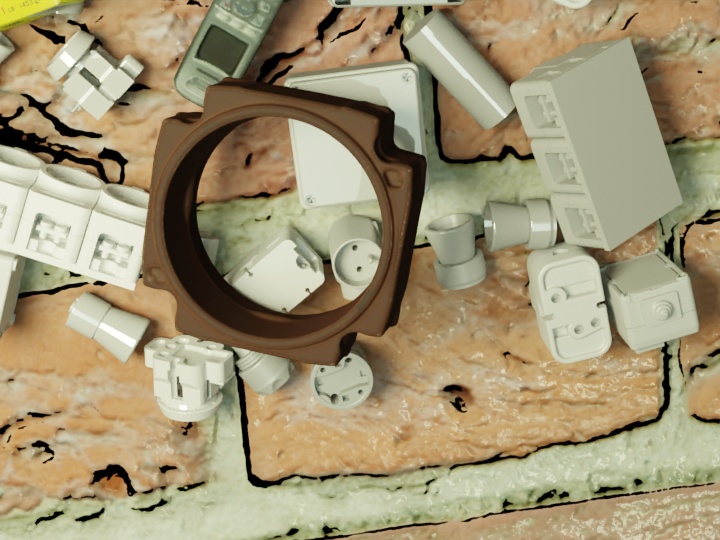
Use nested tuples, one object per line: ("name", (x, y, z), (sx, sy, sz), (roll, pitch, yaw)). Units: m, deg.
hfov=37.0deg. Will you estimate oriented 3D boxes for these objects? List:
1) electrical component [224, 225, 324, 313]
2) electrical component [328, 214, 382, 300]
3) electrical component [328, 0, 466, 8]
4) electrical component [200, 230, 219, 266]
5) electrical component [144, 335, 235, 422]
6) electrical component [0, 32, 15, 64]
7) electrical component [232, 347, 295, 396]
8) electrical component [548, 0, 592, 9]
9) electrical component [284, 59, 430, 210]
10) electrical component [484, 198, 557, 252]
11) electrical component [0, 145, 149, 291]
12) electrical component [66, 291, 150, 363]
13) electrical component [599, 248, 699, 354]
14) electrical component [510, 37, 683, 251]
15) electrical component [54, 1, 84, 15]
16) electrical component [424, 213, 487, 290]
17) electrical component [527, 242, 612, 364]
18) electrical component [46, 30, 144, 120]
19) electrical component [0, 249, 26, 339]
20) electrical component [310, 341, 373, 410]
("electrical component", (-0.079, 0.010, 0.925), (0.089, 0.055, 0.050), (-40, 106, 9))
("electrical component", (0.000, 0.000, 0.917), (0.044, 0.077, 0.079), (-12, 108, -1))
("electrical component", (0.028, -0.263, 0.846), (0.109, 0.056, 0.108), (-2, 108, -3))
("electrical component", (-0.142, -0.009, 0.924), (0.040, 0.040, 0.046), (12, 101, -8))
("electrical component", (-0.150, 0.096, 0.945), (0.078, 0.058, 0.057), (10, 113, 19))
("electrical component", (-0.310, -0.168, 0.858), (0.045, 0.045, 0.055), (36, 102, -14))
("electrical component", (-0.092, 0.078, 0.953), (0.043, 0.043, 0.062), (-40, 105, 8))
("electrical component", (0.142, -0.249, 0.856), (0.095, 0.059, 0.053), (21, 105, -10))
("electrical component", (-0.003, -0.113, 0.891), (0.109, 0.056, 0.108), (-8, 108, -2))
("electrical component", (0.138, -0.039, 0.931), (0.055, 0.045, 0.045), (-3, 108, -3))
("electrical component", (-0.242, -0.047, 0.877), (0.150, 0.089, 0.061), (18, 105, -10))
("electrical component", (-0.222, 0.047, 0.935), (0.065, 0.044, 0.044), (30, 103, -8))
("electrical component", (0.251, 0.030, 0.934), (0.062, 0.096, 0.061), (-17, 109, 2))
("electrical component", (0.195, -0.104, 0.894), (0.089, 0.062, 0.150), (-31, 109, -22))
("electrical component", (-0.231, -0.234, 0.845), (0.044, 0.044, 0.065), (13, 111, -8))
("electrical component", (0.084, -0.016, 0.935), (0.045, 0.045, 0.055), (-16, 108, 1))
("electrical component", (0.182, 0.026, 0.947), (0.054, 0.059, 0.095), (-14, 108, 0))
("electrical component", (-0.218, -0.159, 0.867), (0.066, 0.048, 0.055), (-44, 113, 10))
("electrical component", (-0.319, 0.006, 0.904), (0.061, 0.061, 0.096), (15, 106, -9))
("electrical component", (-0.017, 0.090, 0.960), (0.055, 0.047, 0.055), (-1, 108, -4))
